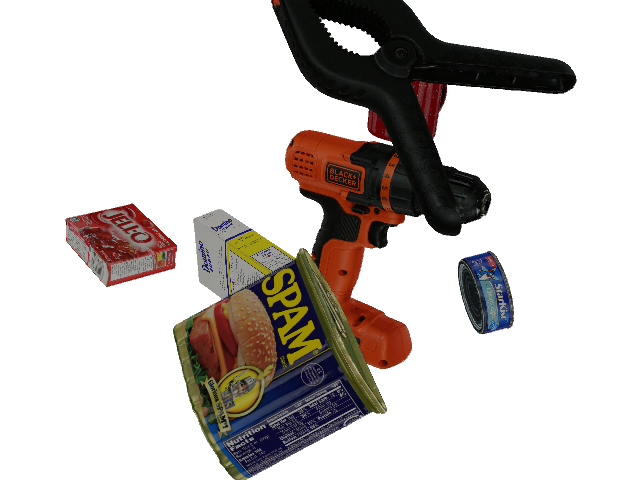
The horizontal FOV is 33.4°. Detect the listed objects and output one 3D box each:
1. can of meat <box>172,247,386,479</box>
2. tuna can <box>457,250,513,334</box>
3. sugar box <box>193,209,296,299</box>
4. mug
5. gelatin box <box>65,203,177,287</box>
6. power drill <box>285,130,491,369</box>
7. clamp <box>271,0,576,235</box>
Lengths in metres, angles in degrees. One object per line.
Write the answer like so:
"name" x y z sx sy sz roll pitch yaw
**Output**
"can of meat" -0.024 0.064 0.557 0.084 0.057 0.102 -29 39 4
"tuna can" 0.176 0.057 1.146 0.033 0.086 0.086 -14 1 -6
"sugar box" -0.073 0.041 1.191 0.048 0.093 0.176 -24 40 -30
"mug" 0.107 -0.165 1.257 0.093 0.081 0.117 24 28 38
"gelatin box" -0.189 0.002 1.007 0.073 0.030 0.089 -15 39 -34
"power drill" 0.049 0.010 0.901 0.185 0.188 0.057 19 25 30
"clamp" 0.049 -0.105 0.706 0.210 0.164 0.036 30 -30 5
